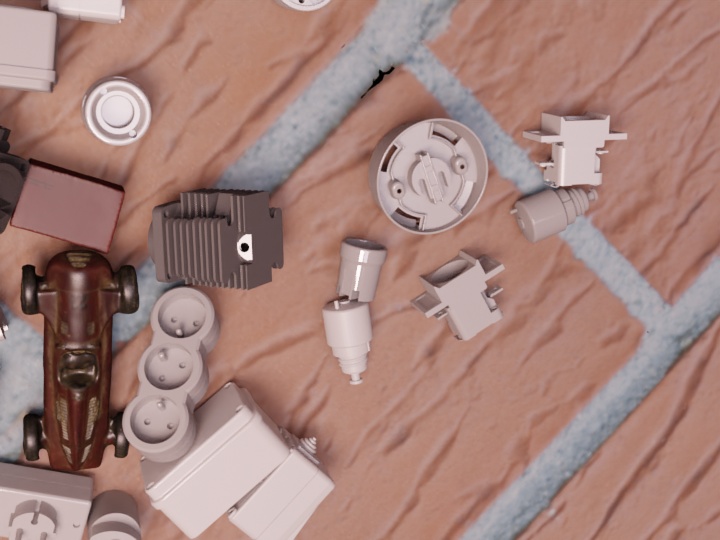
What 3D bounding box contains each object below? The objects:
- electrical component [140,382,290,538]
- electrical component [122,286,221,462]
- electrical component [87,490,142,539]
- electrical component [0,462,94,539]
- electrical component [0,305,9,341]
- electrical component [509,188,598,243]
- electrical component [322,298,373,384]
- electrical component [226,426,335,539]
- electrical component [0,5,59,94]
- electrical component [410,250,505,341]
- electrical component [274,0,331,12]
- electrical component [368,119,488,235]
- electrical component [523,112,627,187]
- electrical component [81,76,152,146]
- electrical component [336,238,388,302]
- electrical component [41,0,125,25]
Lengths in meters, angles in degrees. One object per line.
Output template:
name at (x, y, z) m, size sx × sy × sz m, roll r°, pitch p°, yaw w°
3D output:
electrical component at (-0.124, 0.156, 0.900) m, size 0.113 × 0.078 × 0.057 m, roll -41°, pitch 110°, yaw -4°
electrical component at (-0.150, 0.090, 0.882) m, size 0.052 × 0.073 × 0.138 m, roll 9°, pitch 69°, yaw 5°
electrical component at (-0.203, 0.217, 0.889) m, size 0.043 × 0.081 × 0.043 m, roll -3°, pitch 101°, yaw -14°
electrical component at (-0.264, 0.201, 0.869) m, size 0.083 × 0.075 × 0.047 m, roll 13°, pitch 110°, yaw -16°
electrical component at (-0.319, 0.019, 0.837) m, size 0.056 × 0.050 × 0.089 m, roll -20°, pitch 105°, yaw -10°
electrical component at (0.174, -0.053, 0.955) m, size 0.078 × 0.040 × 0.040 m, roll -22°, pitch 105°, yaw -9°
electrical component at (-0.009, 0.060, 0.930) m, size 0.040 × 0.040 × 0.078 m, roll -11°, pitch 103°, yaw -12°
electrical component at (-0.065, 0.186, 0.929) m, size 0.061 × 0.062 × 0.096 m, roll 43°, pitch 88°, yaw -18°
electrical component at (-0.276, -0.163, 0.783) m, size 0.109 × 0.109 × 0.056 m, roll 4°, pitch 97°, yaw -15°
electrical component at (0.091, 0.024, 0.948) m, size 0.081 × 0.042 × 0.063 m, roll -32°, pitch 108°, yaw -6°
electrical component at (-0.048, -0.234, 0.860) m, size 0.055 × 0.047 × 0.055 m, roll -3°, pitch 101°, yaw -14°
electrical component at (0.056, -0.080, 0.907) m, size 0.099 × 0.064 × 0.099 m, roll -3°, pitch 102°, yaw -14°
electrical component at (0.189, -0.106, 0.949) m, size 0.081 × 0.042 × 0.063 m, roll -4°, pitch 105°, yaw -13°
electrical component at (-0.190, -0.124, 0.844) m, size 0.055 × 0.047 × 0.055 m, roll -3°, pitch 101°, yaw -14°
electrical component at (0.000, 0.000, 0.922) m, size 0.040 × 0.040 × 0.046 m, roll 7°, pitch 104°, yaw -16°
electrical component at (-0.205, -0.218, 0.796) m, size 0.061 × 0.096 × 0.061 m, roll 4°, pitch 99°, yaw -15°
